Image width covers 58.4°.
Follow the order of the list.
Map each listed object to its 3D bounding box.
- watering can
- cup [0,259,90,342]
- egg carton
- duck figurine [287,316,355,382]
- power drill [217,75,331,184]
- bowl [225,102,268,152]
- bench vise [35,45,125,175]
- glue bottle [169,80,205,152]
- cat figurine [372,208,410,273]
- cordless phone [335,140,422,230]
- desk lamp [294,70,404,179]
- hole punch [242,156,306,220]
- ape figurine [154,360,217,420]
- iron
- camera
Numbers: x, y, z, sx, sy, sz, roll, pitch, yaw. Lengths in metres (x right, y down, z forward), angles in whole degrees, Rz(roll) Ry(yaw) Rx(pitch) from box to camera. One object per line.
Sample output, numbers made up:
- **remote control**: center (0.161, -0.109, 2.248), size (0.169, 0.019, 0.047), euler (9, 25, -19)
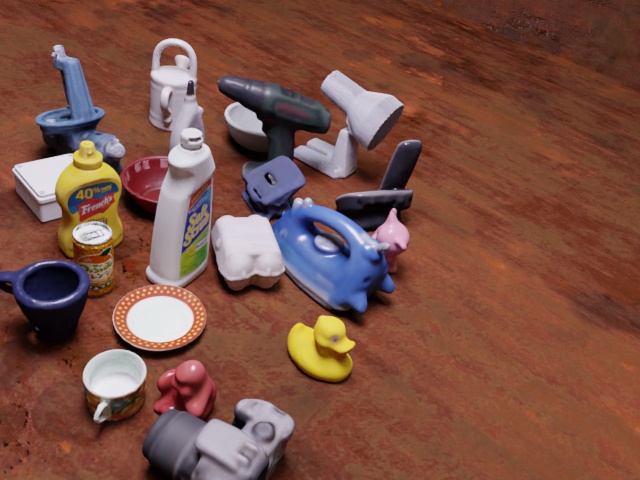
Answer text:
- **watering can**: center (-0.323, -0.352, 1.265), size (0.101, 0.194, 0.172), euler (-4, 40, -23)
- **cup**: center (-0.366, 0.086, 0.759), size (0.118, 0.095, 0.091), euler (10, 37, -6)
- **egg carton**: center (-0.123, 0.017, 0.955), size (0.107, 0.069, 0.150), euler (-3, 40, -22)
- **duck figurine**: center (0.005, 0.143, 0.819), size (0.104, 0.086, 0.078), euler (30, 39, 20)
- **power drill**: center (-0.099, -0.216, 1.152), size (0.230, 0.208, 0.075), euler (4, 37, -13)
- **bowl**: center (-0.135, -0.245, 1.291), size (0.167, 0.075, 0.167), euler (10, 37, -7)
- **bench vise**: center (-0.426, -0.230, 1.048), size (0.207, 0.220, 0.121), euler (21, 37, 8)
- **glue bottle**: center (-0.265, -0.241, 1.157), size (0.037, 0.173, 0.078), euler (31, 39, 21)
- **cat figurine**: center (0.126, -0.007, 1.031), size (0.067, 0.118, 0.128), euler (15, 36, 0)
- **cordless phone**: center (0.118, -0.116, 1.115), size (0.148, 0.185, 0.094), euler (-8, 42, -28)
- **desk lamp**: center (0.060, -0.242, 1.237), size (0.202, 0.213, 0.118), euler (29, 39, 18)
- **hole punch**: center (-0.090, -0.102, 1.104), size (0.101, 0.091, 0.108), euler (-11, 43, -30)
- **ape figurine**: center (-0.162, 0.182, 0.705), size (0.076, 0.092, 0.077), euler (-8, 42, -27)
- **iron**: center (0.009, 0.003, 0.957), size (0.257, 0.141, 0.119), euler (35, 41, 25)
- **camera**: center (-0.118, 0.232, 0.648), size (0.136, 0.101, 0.143), euler (25, 38, 14)
